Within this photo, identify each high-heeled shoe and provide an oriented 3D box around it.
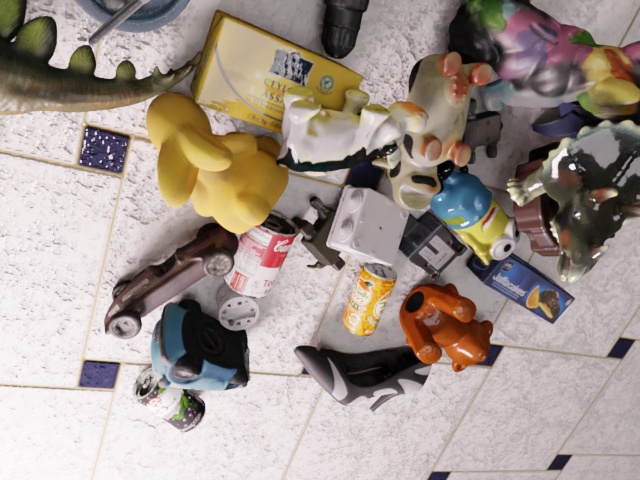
[{"bbox_3d":[0.081,0.192,0.857,0.145,0.086,0.248,-46,126,4],"label":"high-heeled shoe"}]

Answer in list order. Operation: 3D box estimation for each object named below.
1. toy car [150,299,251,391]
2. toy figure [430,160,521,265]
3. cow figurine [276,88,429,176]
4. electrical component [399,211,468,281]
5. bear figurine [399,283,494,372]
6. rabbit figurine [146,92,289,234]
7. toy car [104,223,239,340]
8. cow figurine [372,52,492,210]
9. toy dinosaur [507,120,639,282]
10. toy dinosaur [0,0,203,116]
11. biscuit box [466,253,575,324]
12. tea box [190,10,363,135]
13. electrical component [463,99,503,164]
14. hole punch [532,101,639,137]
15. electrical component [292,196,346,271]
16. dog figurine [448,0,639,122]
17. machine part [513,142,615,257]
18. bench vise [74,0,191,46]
[{"bbox_3d":[-0.175,0.158,0.742,0.103,0.109,0.161,-30,139,26],"label":"toy car"},{"bbox_3d":[0.217,-0.042,0.773,0.180,0.089,0.082,38,105,-23],"label":"toy figure"},{"bbox_3d":[0.037,-0.112,0.596,0.167,0.068,0.098,-1,125,-19],"label":"cow figurine"},{"bbox_3d":[0.153,-0.002,0.791,0.075,0.048,0.119,-44,124,7],"label":"electrical component"},{"bbox_3d":[0.218,0.155,0.855,0.195,0.132,0.120,39,93,-26],"label":"bear figurine"},{"bbox_3d":[-0.129,-0.086,0.599,0.122,0.162,0.173,-37,106,18],"label":"rabbit figurine"},{"bbox_3d":[-0.191,0.047,0.672,0.202,0.089,0.053,-32,124,2],"label":"toy car"},{"bbox_3d":[0.130,-0.132,0.674,0.085,0.127,0.194,4,107,-22],"label":"cow figurine"},{"bbox_3d":[0.379,-0.089,0.645,0.405,0.192,0.131,-26,83,-28],"label":"toy dinosaur"},{"bbox_3d":[-0.354,-0.158,0.494,0.471,0.105,0.198,4,113,-27],"label":"toy dinosaur"},{"bbox_3d":[0.331,0.069,0.886,0.202,0.059,0.062,28,106,-30],"label":"biscuit box"},{"bbox_3d":[-0.050,-0.177,0.609,0.169,0.068,0.098,14,113,-25],"label":"tea box"},{"bbox_3d":[0.223,-0.153,0.746,0.063,0.021,0.093,-17,121,-10],"label":"electrical component"},{"bbox_3d":[0.370,-0.175,0.736,0.142,0.116,0.092,-6,128,-16],"label":"hole punch"},{"bbox_3d":[0.000,-0.002,0.741,0.102,0.045,0.078,41,71,-35],"label":"electrical component"},{"bbox_3d":[0.273,-0.211,0.610,0.191,0.219,0.108,39,86,-33],"label":"dog figurine"},{"bbox_3d":[0.354,-0.055,0.777,0.179,0.056,0.179,3,83,-28],"label":"machine part"},{"bbox_3d":[-0.181,-0.249,0.433,0.129,0.241,0.223,-48,138,6],"label":"bench vise"}]
